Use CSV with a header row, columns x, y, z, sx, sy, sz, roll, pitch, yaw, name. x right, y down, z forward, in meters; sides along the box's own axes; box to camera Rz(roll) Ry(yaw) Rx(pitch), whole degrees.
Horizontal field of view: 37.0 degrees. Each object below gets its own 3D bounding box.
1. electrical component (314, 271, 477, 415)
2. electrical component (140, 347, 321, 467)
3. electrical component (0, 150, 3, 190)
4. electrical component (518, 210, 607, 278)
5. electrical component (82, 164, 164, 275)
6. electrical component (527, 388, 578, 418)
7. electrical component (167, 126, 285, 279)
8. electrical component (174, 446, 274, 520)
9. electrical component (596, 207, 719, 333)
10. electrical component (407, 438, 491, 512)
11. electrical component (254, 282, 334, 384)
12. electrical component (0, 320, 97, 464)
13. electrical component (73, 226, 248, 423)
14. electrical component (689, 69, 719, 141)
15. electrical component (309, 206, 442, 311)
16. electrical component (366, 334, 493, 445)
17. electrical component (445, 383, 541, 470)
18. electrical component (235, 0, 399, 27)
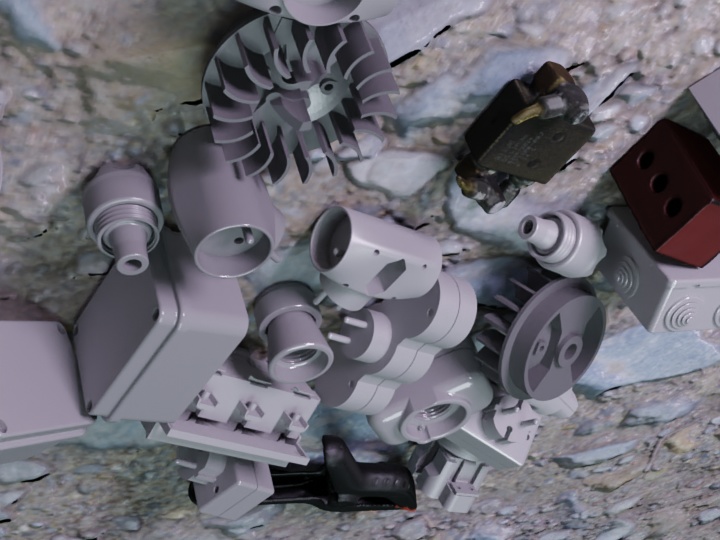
x,y,z,sx,sy,sz,roll,pitch,yaw,name
0.011,0.048,0.759,0.074,0.052,0.138,18,130,-38,electrical component
-0.093,0.092,0.758,0.121,0.079,0.063,21,106,-40,electrical component
-0.224,-0.039,0.516,0.099,0.099,0.064,-2,146,-21,electrical component
0.135,-0.021,0.732,0.062,0.043,0.043,18,130,-37,electrical component
-0.130,-0.026,0.597,0.043,0.062,0.043,-12,142,-9,electrical component
0.151,0.095,0.885,0.043,0.043,0.081,-30,141,15,electrical component
-0.068,-0.030,0.606,0.043,0.077,0.079,-30,142,13,electrical component
-0.113,0.144,0.816,0.047,0.065,0.077,-38,139,24,electrical component
0.223,-0.001,0.751,0.100,0.099,0.048,-2,127,-21,electrical component
0.080,0.157,0.913,0.058,0.078,0.057,12,116,-27,electrical component
-0.046,0.042,0.725,0.045,0.055,0.045,-12,142,-9,electrical component
-0.218,0.073,0.644,0.057,0.078,0.113,-26,170,14,electrical component
-0.126,0.036,0.664,0.057,0.078,0.113,10,134,-37,electrical component
0.295,-0.107,0.653,0.150,0.089,0.062,-32,141,18,electrical component
0.000,0.000,0.701,0.077,0.043,0.079,16,131,-37,electrical component
0.050,0.092,0.824,0.095,0.059,0.053,-24,143,7,electrical component
0.112,0.119,0.850,0.066,0.047,0.077,33,155,-14,electrical component
-0.016,-0.157,0.496,0.077,0.044,0.079,1,138,-24,electrical component
